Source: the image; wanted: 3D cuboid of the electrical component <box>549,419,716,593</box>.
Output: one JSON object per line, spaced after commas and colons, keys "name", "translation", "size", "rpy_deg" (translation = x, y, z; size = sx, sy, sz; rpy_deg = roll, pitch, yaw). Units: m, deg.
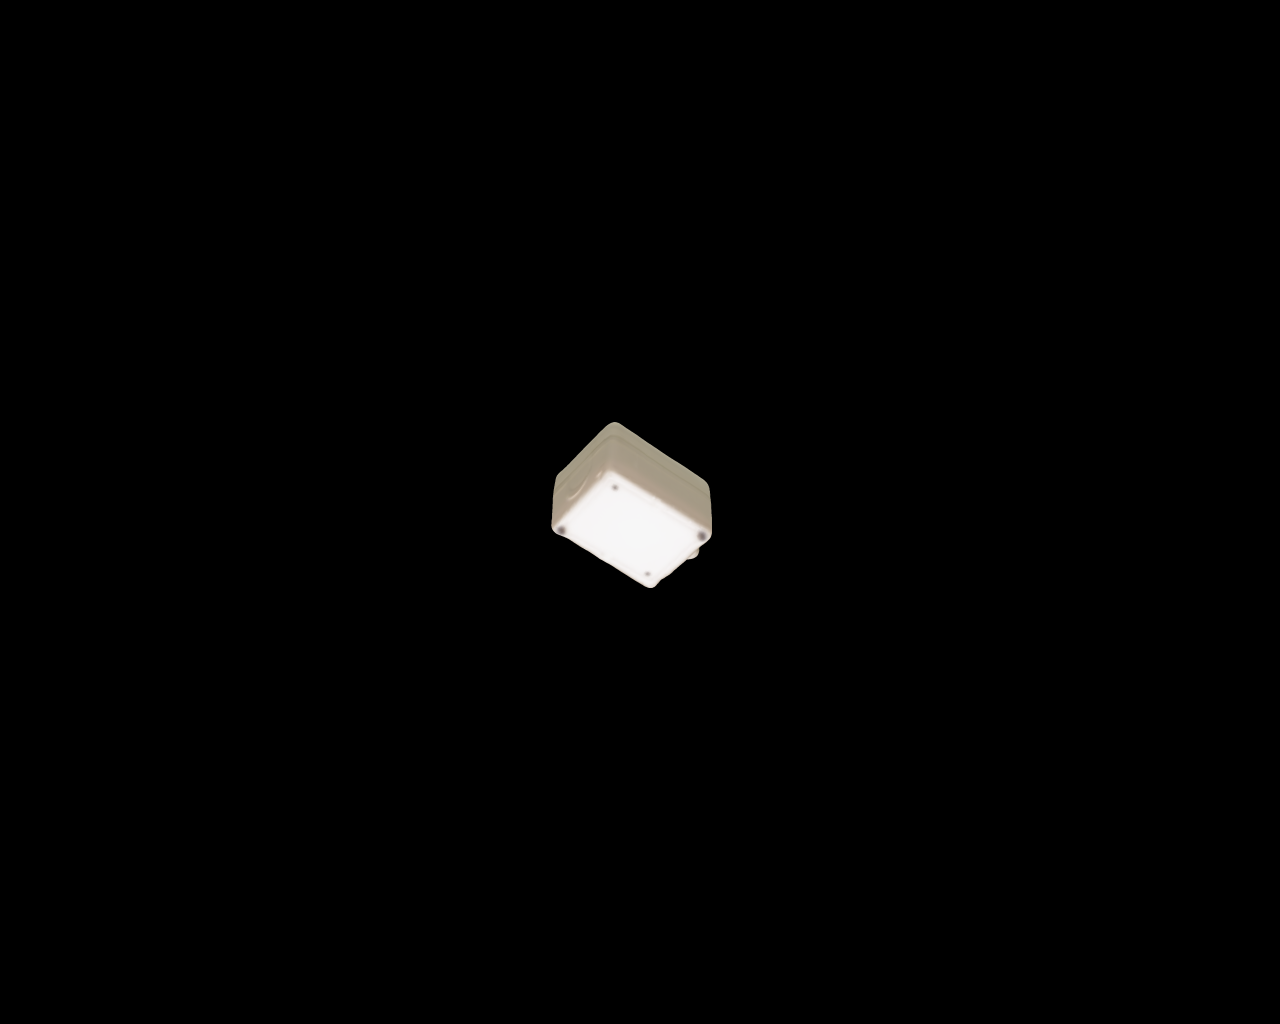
{"name": "electrical component", "translation": [0.001, -0.003, 0.650], "size": [0.096, 0.061, 0.061], "rpy_deg": [33, -58, -24]}
